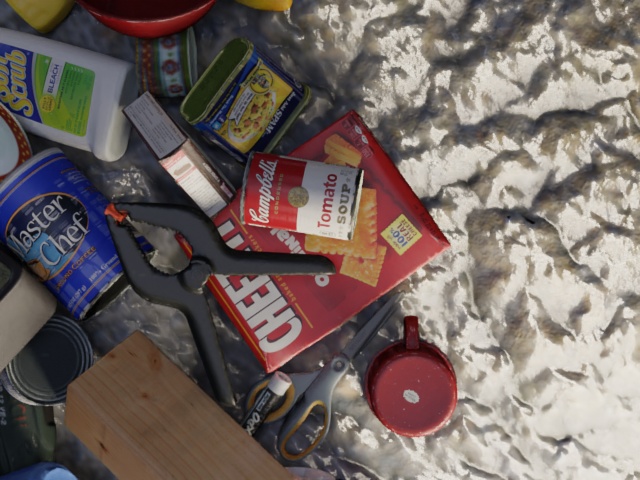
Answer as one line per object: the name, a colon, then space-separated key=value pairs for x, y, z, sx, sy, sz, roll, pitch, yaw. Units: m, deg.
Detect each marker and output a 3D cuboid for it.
marker: x=-0.067 y=0.180 z=1.039 sx=0.020 sy=0.020 sz=0.121 roll=35 pitch=104 yaw=3

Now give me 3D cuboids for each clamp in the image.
clamp: x=-0.101 y=0.026 z=0.971 sx=0.210 sy=0.036 sz=0.164 roll=44 pitch=87 yaw=-5

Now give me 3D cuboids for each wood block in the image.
wood block: x=-0.133 y=0.196 z=0.988 sx=0.206 sy=0.091 sz=0.090 roll=41 pitch=56 yaw=14

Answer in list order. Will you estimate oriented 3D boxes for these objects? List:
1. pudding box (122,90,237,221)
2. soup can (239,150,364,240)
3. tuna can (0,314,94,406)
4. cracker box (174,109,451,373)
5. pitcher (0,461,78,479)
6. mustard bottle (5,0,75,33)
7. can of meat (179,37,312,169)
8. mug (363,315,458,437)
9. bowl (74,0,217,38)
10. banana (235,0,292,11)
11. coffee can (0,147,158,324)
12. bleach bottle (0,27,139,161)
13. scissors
pudding box: x=-0.133 y=-0.081 z=1.003 sx=0.039 sy=0.114 sz=0.090 roll=-42 pitch=132 yaw=-2
soup can: x=-0.016 y=-0.040 z=0.961 sx=0.102 sy=0.068 sz=0.068 roll=9 pitch=89 yaw=4
tuna can: x=-0.260 y=0.113 z=1.006 sx=0.086 sy=0.034 sz=0.086 roll=6 pitch=79 yaw=-33
cracker box: x=-0.007 y=0.001 z=1.029 sx=0.214 sy=0.072 sz=0.164 roll=-35 pitch=87 yaw=2
pitcher: x=-0.328 y=0.305 z=0.991 sx=0.243 sy=0.149 sz=0.145 roll=-24 pitch=64 yaw=12
mustard bottle: x=-0.240 y=-0.302 z=1.055 sx=0.191 sy=0.058 sz=0.096 roll=-44 pitch=89 yaw=1
can of meat: x=-0.073 y=-0.132 z=1.023 sx=0.083 sy=0.058 sz=0.102 roll=36 pitch=91 yaw=-36
mug: x=0.088 y=0.130 z=1.017 sx=0.093 sy=0.081 sz=0.117 roll=3 pitch=89 yaw=3
bowl: x=-0.159 y=-0.241 z=1.003 sx=0.162 sy=0.055 sz=0.162 roll=1 pitch=53 yaw=-1
banana: x=-0.107 y=-0.291 z=1.048 sx=0.198 sy=0.070 sz=0.037 roll=52 pitch=47 yaw=-3
coffee can: x=-0.240 y=-0.004 z=1.025 sx=0.103 sy=0.103 sz=0.140 roll=-45 pitch=88 yaw=1
bleach bottle: x=-0.309 y=-0.156 z=1.053 sx=0.251 sy=0.068 sz=0.102 roll=14 pitch=98 yaw=7
scissors: x=-0.002 y=0.120 z=1.054 sx=0.096 sy=0.016 sz=0.202 roll=26 pitch=90 yaw=4
